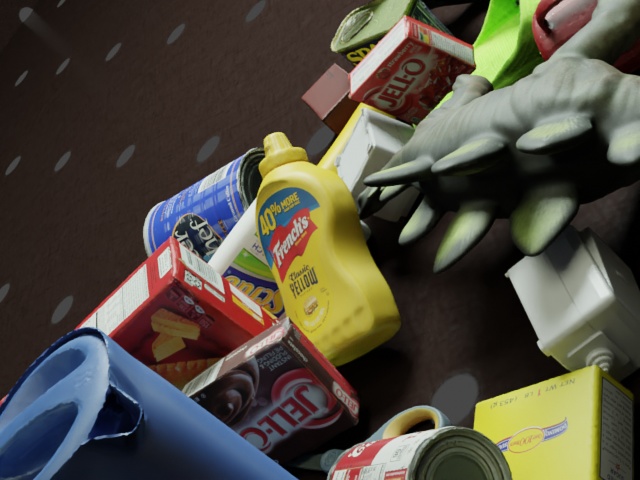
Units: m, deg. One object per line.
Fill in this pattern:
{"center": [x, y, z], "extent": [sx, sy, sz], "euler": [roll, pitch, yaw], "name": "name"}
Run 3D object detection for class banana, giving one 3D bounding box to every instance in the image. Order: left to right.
{"center": [0.028, -0.089, 1.008], "extent": [0.037, 0.069, 0.198], "euler": [33, 89, 19], "name": "banana"}

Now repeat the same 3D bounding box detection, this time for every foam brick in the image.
{"center": [0.025, -0.135, 1.073], "extent": [0.053, 0.051, 0.078], "euler": [-45, 28, 6], "name": "foam brick"}

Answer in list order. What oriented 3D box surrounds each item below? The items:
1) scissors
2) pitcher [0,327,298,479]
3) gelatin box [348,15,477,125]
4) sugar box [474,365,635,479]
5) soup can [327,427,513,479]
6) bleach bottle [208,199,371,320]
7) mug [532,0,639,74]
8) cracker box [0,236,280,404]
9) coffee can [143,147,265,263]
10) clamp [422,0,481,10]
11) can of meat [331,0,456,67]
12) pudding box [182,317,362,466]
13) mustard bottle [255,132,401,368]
{"center": [0.026, 0.149, 0.778], "extent": [0.096, 0.016, 0.202], "euler": [-53, 27, -12], "name": "scissors"}
{"center": [-0.097, 0.173, 0.687], "extent": [0.145, 0.242, 0.149], "euler": [-48, 28, 4], "name": "pitcher"}
{"center": [0.077, -0.142, 0.908], "extent": [0.089, 0.073, 0.030], "euler": [-42, 38, 44], "name": "gelatin box"}
{"center": [0.124, 0.163, 0.590], "extent": [0.094, 0.048, 0.176], "euler": [-29, 33, 40], "name": "sugar box"}
{"center": [0.054, 0.144, 0.604], "extent": [0.102, 0.068, 0.068], "euler": [-32, 30, 60], "name": "soup can"}
{"center": [-0.067, 0.065, 0.941], "extent": [0.251, 0.102, 0.068], "euler": [-55, 6, 5], "name": "bleach bottle"}
{"center": [0.206, -0.163, 0.792], "extent": [0.082, 0.117, 0.093], "euler": [-32, 61, 39], "name": "mug"}
{"center": [-0.131, 0.127, 0.872], "extent": [0.214, 0.164, 0.072], "euler": [-43, 27, 13], "name": "cracker box"}
{"center": [-0.089, -0.016, 1.041], "extent": [0.141, 0.102, 0.102], "euler": [-26, 37, 37], "name": "coffee can"}
{"center": [0.097, -0.249, 1.032], "extent": [0.210, 0.164, 0.036], "euler": [-11, 77, 38], "name": "clamp"}
{"center": [0.076, -0.186, 1.026], "extent": [0.102, 0.083, 0.057], "euler": [-13, 46, 48], "name": "can of meat"}
{"center": [-0.039, 0.122, 0.799], "extent": [0.114, 0.090, 0.039], "euler": [-33, 18, 26], "name": "pudding box"}
{"center": [-0.006, 0.001, 0.849], "extent": [0.096, 0.058, 0.192], "euler": [-38, 66, 45], "name": "mustard bottle"}
